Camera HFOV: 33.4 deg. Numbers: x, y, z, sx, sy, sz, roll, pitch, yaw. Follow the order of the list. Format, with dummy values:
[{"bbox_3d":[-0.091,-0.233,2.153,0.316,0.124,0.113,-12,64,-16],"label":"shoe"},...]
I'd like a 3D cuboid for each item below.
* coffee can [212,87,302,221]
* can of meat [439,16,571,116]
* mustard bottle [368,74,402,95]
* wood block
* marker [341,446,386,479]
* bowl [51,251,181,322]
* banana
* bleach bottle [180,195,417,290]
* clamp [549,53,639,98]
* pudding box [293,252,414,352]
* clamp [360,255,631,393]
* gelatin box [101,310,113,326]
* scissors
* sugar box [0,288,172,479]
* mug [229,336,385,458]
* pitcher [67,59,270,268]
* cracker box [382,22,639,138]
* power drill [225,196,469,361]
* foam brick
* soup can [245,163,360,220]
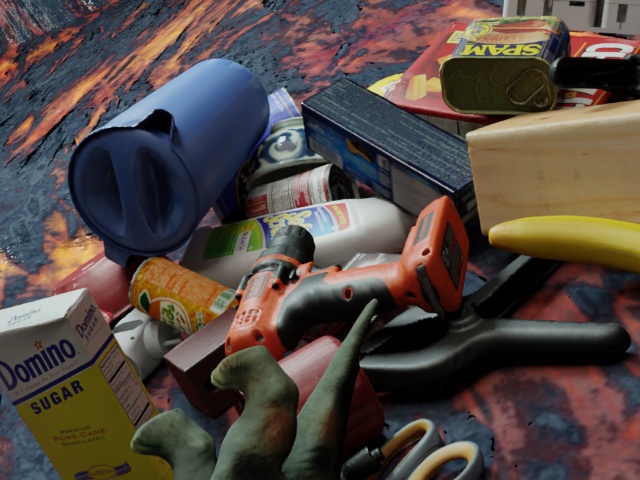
[{"bbox_3d":[-0.080,-0.100,1.243,0.140,0.103,0.103,-29,24,-3],"label":"coffee can"},{"bbox_3d":[0.167,-0.156,0.947,0.102,0.057,0.083,4,39,23],"label":"can of meat"},{"bbox_3d":[0.107,-0.132,1.167,0.096,0.058,0.192,-20,24,-5],"label":"mustard bottle"},{"bbox_3d":[0.230,-0.059,0.833,0.207,0.090,0.090,-2,14,43],"label":"wood block"},{"bbox_3d":[-0.009,0.174,0.713,0.121,0.020,0.020,-34,23,8],"label":"marker"},{"bbox_3d":[-0.226,0.048,1.115,0.162,0.055,0.162,-33,10,6],"label":"bowl"},{"bbox_3d":[0.218,0.010,0.761,0.198,0.037,0.069,19,25,40],"label":"banana"},{"bbox_3d":[-0.007,0.001,1.023,0.251,0.068,0.102,-16,27,18],"label":"bleach bottle"},{"bbox_3d":[0.272,-0.135,0.875,0.120,0.039,0.171,12,14,32],"label":"clamp"},{"bbox_3d":[0.036,0.058,0.892,0.090,0.039,0.113,3,39,49],"label":"pudding box"},{"bbox_3d":[0.117,0.070,0.789,0.210,0.036,0.164,-24,24,0],"label":"clamp"},{"bbox_3d":[-0.230,0.116,1.009,0.089,0.030,0.073,-59,11,27],"label":"gelatin box"},{"bbox_3d":[0.035,0.185,0.669,0.096,0.016,0.201,-10,29,43],"label":"scissors"},{"bbox_3d":[-0.179,0.126,0.813,0.093,0.176,0.048,-15,27,25],"label":"sugar box"},{"bbox_3d":[-0.011,0.121,0.768,0.081,0.093,0.117,-29,7,-15],"label":"mug"},{"bbox_3d":[-0.142,-0.087,1.075,0.149,0.145,0.242,-16,21,26],"label":"pitcher"},{"bbox_3d":[0.186,-0.136,1.021,0.214,0.072,0.164,13,45,34],"label":"cracker box"},{"bbox_3d":[0.023,0.026,0.857,0.188,0.057,0.184,-18,28,23],"label":"power drill"},{"bbox_3d":[-0.083,0.103,0.910,0.078,0.053,0.051,-36,26,-18],"label":"foam brick"},{"bbox_3d":[-0.018,-0.035,1.095,0.102,0.068,0.068,-15,27,27],"label":"soup can"}]
